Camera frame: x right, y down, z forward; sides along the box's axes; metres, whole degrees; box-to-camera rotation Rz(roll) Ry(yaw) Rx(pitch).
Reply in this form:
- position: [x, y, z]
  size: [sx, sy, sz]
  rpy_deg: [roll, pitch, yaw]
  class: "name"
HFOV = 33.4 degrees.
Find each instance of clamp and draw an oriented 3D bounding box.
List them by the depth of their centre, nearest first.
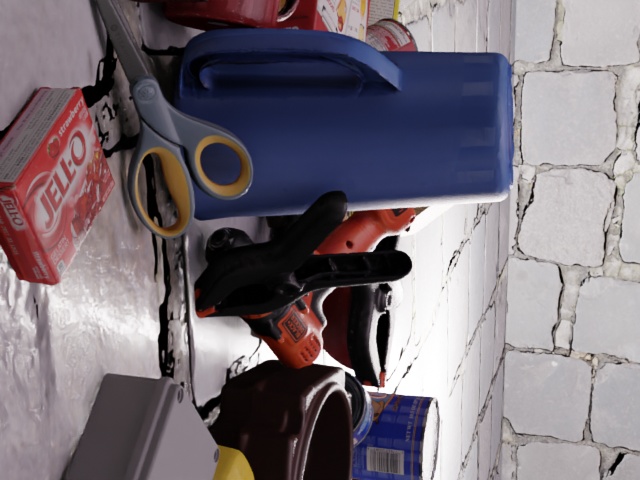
- position: [-0.027, 0.016, 0.800]
  size: [0.120, 0.171, 0.039]
  rpy_deg: [56, 21, -48]
  class: "clamp"
- position: [0.059, 0.052, 1.116]
  size: [0.164, 0.036, 0.210]
  rpy_deg: [-43, 134, -57]
  class: "clamp"

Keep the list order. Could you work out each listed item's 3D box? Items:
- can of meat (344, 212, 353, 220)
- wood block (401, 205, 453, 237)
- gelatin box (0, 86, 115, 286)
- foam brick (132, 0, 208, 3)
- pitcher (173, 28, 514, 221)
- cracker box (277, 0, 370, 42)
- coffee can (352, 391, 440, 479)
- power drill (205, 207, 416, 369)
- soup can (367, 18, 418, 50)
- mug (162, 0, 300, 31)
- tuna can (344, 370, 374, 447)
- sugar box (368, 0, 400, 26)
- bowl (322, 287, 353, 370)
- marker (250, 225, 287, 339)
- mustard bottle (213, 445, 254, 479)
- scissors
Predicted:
- position: [-0.001, -0.019, 1.073]
  size: [0.083, 0.057, 0.102]
  rpy_deg: [6, 88, -71]
  class: "can of meat"
- position: [0.105, -0.063, 1.293]
  size: [0.090, 0.091, 0.206]
  rpy_deg: [54, 12, 6]
  class: "wood block"
- position: [-0.151, -0.031, 0.598]
  size: [0.089, 0.030, 0.073]
  rpy_deg: [-71, 157, -43]
  class: "gelatin box"
- position: [-0.103, -0.195, 0.687]
  size: [0.051, 0.053, 0.078]
  rpy_deg: [-12, 105, -73]
  class: "foam brick"
- position: [0.018, -0.086, 0.784]
  size: [0.149, 0.243, 0.145]
  rpy_deg: [-47, 135, -73]
  class: "pitcher"
- position: [-0.007, -0.219, 0.978]
  size: [0.164, 0.072, 0.214]
  rpy_deg: [27, 69, -71]
  class: "cracker box"
- position: [0.052, 0.214, 1.154]
  size: [0.102, 0.140, 0.103]
  rpy_deg: [4, 90, -74]
  class: "coffee can"
- position: [-0.006, 0.001, 0.930]
  size: [0.187, 0.057, 0.184]
  rpy_deg: [-48, 141, -15]
  class: "power drill"
- position: [0.045, -0.182, 1.105]
  size: [0.102, 0.069, 0.068]
  rpy_deg: [-33, 130, -37]
  class: "soup can"
- position: [-0.058, -0.190, 0.761]
  size: [0.117, 0.093, 0.081]
  rpy_deg: [5, 94, -47]
  class: "mug"
- position: [0.010, 0.176, 1.101]
  size: [0.033, 0.086, 0.086]
  rpy_deg: [60, 37, -59]
  class: "tuna can"
- position: [0.069, -0.301, 1.220]
  size: [0.093, 0.048, 0.176]
  rpy_deg: [130, -29, -78]
  class: "sugar box"
- position: [0.030, 0.073, 1.199]
  size: [0.162, 0.055, 0.162]
  rpy_deg: [4, 90, -74]
  class: "bowl"
- position: [-0.044, 0.035, 1.002]
  size: [0.020, 0.020, 0.121]
  rpy_deg: [66, 32, -58]
  class: "marker"
- position: [-0.102, 0.247, 0.778]
  size: [0.191, 0.058, 0.096]
  rpy_deg: [-66, 167, -50]
  class: "mustard bottle"
- position: [-0.095, -0.095, 0.702]
  size: [0.016, 0.096, 0.202]
  rpy_deg: [-130, -147, -57]
  class: "scissors"
